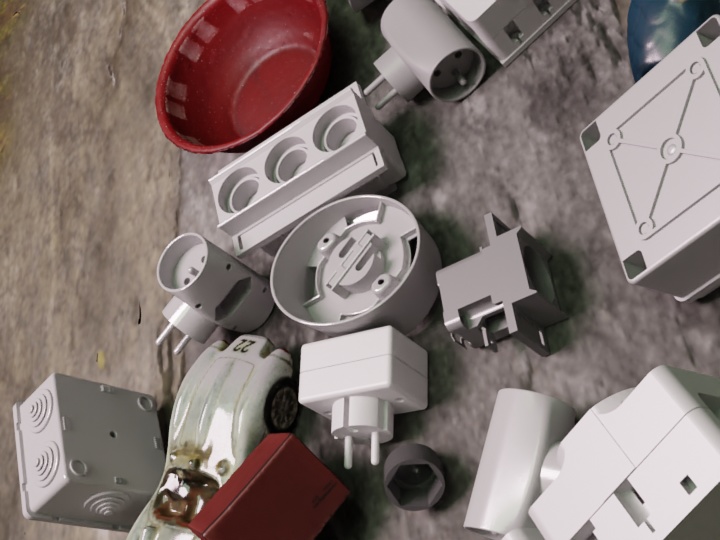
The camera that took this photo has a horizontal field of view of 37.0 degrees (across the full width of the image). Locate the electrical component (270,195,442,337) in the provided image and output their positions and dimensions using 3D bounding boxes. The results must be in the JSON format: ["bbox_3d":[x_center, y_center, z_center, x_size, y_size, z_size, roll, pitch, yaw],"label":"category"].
[{"bbox_3d":[0.000,0.000,0.684,0.099,0.064,0.099,-16,58,28],"label":"electrical component"}]

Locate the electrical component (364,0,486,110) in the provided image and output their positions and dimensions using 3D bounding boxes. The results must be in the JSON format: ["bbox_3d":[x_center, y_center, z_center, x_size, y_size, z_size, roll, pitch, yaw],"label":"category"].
[{"bbox_3d":[0.037,-0.144,0.749,0.079,0.043,0.077,-41,50,11],"label":"electrical component"}]

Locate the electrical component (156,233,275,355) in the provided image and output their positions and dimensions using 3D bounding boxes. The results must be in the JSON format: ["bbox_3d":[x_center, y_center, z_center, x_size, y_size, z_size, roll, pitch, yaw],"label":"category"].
[{"bbox_3d":[-0.109,0.024,0.740,0.079,0.077,0.043,-52,49,1],"label":"electrical component"}]

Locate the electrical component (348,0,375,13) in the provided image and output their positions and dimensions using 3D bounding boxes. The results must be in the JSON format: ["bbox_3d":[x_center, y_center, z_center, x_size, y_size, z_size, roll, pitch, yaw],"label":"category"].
[{"bbox_3d":[0.002,-0.250,0.797,0.064,0.099,0.099,-26,54,14],"label":"electrical component"}]

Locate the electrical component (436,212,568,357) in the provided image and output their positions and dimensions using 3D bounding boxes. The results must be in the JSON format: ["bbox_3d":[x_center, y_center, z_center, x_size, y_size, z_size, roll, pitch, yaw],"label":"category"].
[{"bbox_3d":[0.081,0.013,0.636,0.064,0.042,0.081,-24,54,25],"label":"electrical component"}]

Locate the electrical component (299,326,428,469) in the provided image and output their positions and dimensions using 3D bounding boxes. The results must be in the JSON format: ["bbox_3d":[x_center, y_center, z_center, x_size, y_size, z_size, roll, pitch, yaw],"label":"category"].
[{"bbox_3d":[0.002,0.082,0.651,0.066,0.047,0.076,-14,59,29],"label":"electrical component"}]

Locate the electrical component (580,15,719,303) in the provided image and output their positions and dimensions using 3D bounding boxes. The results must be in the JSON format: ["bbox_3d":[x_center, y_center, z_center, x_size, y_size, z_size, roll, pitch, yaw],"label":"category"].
[{"bbox_3d":[0.182,-0.057,0.569,0.109,0.056,0.108,-44,44,41],"label":"electrical component"}]

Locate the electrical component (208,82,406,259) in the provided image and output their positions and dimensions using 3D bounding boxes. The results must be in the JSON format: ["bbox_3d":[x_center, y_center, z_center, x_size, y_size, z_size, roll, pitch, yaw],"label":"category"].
[{"bbox_3d":[-0.035,-0.063,0.743,0.121,0.063,0.078,-30,53,19],"label":"electrical component"}]

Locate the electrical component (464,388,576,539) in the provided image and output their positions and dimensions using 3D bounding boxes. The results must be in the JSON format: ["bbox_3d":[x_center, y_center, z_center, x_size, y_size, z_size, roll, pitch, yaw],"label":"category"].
[{"bbox_3d":[0.101,0.108,0.570,0.079,0.044,0.077,4,69,36],"label":"electrical component"}]

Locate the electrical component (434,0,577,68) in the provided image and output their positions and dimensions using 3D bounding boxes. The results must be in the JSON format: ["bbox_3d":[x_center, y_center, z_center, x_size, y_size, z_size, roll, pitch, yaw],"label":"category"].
[{"bbox_3d":[0.127,-0.245,0.728,0.186,0.060,0.105,-43,49,9],"label":"electrical component"}]

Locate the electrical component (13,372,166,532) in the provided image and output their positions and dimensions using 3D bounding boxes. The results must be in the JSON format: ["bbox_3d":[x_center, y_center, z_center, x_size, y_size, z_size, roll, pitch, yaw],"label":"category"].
[{"bbox_3d":[-0.179,0.122,0.723,0.048,0.100,0.099,-42,48,27],"label":"electrical component"}]

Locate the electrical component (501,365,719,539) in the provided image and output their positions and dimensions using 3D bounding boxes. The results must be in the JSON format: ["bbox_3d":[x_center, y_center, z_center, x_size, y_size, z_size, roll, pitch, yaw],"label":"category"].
[{"bbox_3d":[0.114,0.130,0.474,0.186,0.105,0.060,-55,43,23],"label":"electrical component"}]
